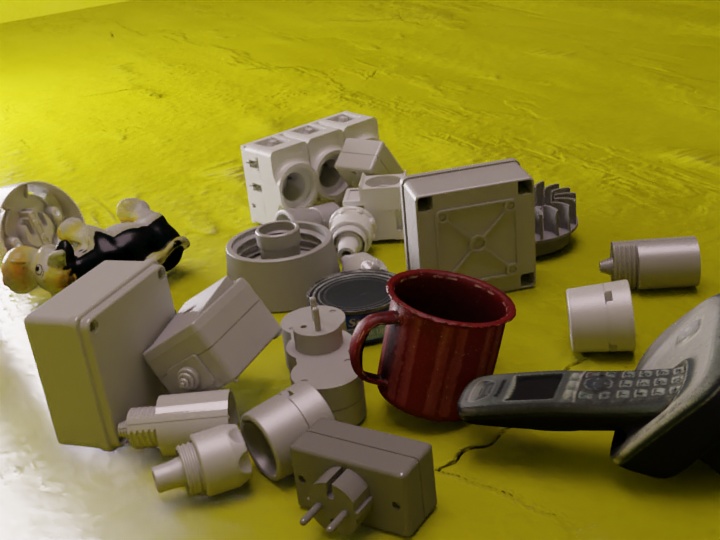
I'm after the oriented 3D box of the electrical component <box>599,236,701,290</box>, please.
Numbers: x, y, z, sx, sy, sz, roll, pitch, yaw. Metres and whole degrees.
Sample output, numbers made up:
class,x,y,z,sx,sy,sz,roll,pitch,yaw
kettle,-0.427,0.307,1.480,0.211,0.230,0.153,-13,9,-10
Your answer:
class,x,y,z,sx,sy,sz,roll,pitch,yaw
electrical component,0.247,-0.005,0.925,0.081,0.043,0.043,-4,24,6

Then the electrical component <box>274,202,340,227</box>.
class,x,y,z,sx,sy,sz,roll,pitch,yaw
electrical component,-0.049,-0.046,1.098,0.065,0.044,0.044,-16,25,-33

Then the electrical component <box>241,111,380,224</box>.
class,x,y,z,sx,sy,sz,roll,pitch,yaw
electrical component,-0.047,-0.110,1.179,0.150,0.089,0.062,-24,29,-35

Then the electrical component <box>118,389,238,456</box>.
class,x,y,z,sx,sy,sz,roll,pitch,yaw
electrical component,-0.130,0.109,0.758,0.081,0.043,0.043,-5,24,2

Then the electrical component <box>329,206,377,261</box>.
class,x,y,z,sx,sy,sz,roll,pitch,yaw
electrical component,-0.010,-0.030,1.047,0.048,0.048,0.062,-3,31,8

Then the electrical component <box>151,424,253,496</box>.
class,x,y,z,sx,sy,sz,roll,pitch,yaw
electrical component,-0.105,0.129,0.708,0.062,0.043,0.043,-16,25,-17

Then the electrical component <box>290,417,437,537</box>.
class,x,y,z,sx,sy,sz,roll,pitch,yaw
electrical component,-0.007,0.136,0.660,0.083,0.047,0.076,9,28,30

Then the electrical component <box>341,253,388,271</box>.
class,x,y,z,sx,sy,sz,roll,pitch,yaw
electrical component,0.000,0.000,0.986,0.035,0.035,0.061,-16,23,-21

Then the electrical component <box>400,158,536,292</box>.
class,x,y,z,sx,sy,sz,roll,pitch,yaw
electrical component,0.096,-0.034,0.948,0.109,0.108,0.056,-10,26,-9

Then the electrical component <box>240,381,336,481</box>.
class,x,y,z,sx,sy,sz,roll,pitch,yaw
electrical component,-0.048,0.109,0.725,0.047,0.055,0.055,-25,29,-28

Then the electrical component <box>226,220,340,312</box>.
class,x,y,z,sx,sy,sz,roll,pitch,yaw
electrical component,-0.073,-0.011,0.997,0.108,0.060,0.108,-5,23,2

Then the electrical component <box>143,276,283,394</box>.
class,x,y,z,sx,sy,sz,roll,pitch,yaw
electrical component,-0.114,0.054,0.799,0.062,0.061,0.096,-31,10,32

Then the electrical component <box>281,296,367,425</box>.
class,x,y,z,sx,sy,sz,roll,pitch,yaw
electrical component,-0.030,0.057,0.814,0.052,0.073,0.138,-9,24,-6

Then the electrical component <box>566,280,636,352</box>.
class,x,y,z,sx,sy,sz,roll,pitch,yaw
electrical component,0.186,0.037,0.832,0.047,0.055,0.055,-6,23,9

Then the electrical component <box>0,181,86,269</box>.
class,x,y,z,sx,sy,sz,roll,pitch,yaw
electrical component,-0.332,-0.040,1.089,0.064,0.099,0.099,3,24,34

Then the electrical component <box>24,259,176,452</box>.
class,x,y,z,sx,sy,sz,roll,pitch,yaw
electrical component,-0.185,0.061,0.802,0.056,0.108,0.108,1,25,23

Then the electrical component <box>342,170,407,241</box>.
class,x,y,z,sx,sy,sz,roll,pitch,yaw
electrical component,0.026,-0.064,1.088,0.081,0.063,0.042,-2,22,8

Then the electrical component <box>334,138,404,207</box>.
class,x,y,z,sx,sy,sz,roll,pitch,yaw
electrical component,0.008,-0.085,1.141,0.047,0.083,0.075,10,66,32
